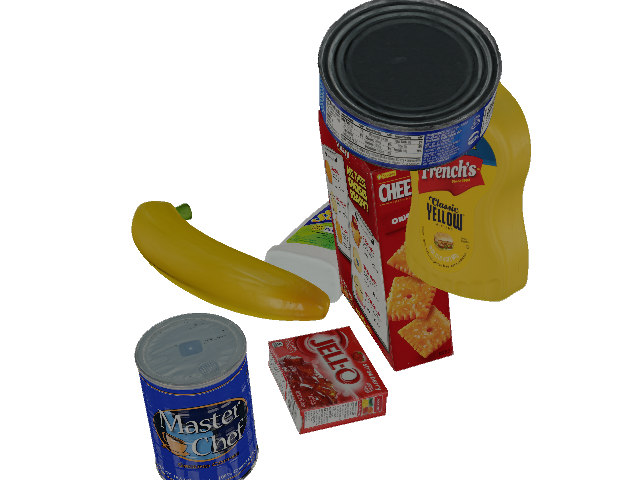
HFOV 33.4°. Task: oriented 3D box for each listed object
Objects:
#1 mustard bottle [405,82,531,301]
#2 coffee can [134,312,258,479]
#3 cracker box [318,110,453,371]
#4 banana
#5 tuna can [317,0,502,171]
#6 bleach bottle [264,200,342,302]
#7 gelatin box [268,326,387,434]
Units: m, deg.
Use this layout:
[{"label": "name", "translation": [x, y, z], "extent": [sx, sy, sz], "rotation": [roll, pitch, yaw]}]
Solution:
[{"label": "mustard bottle", "translation": [0.105, -0.056, 0.766], "extent": [0.058, 0.192, 0.096], "rotation": [-24, 33, -37]}, {"label": "coffee can", "translation": [-0.115, 0.155, 1.014], "extent": [0.103, 0.140, 0.103], "rotation": [-3, 34, 2]}, {"label": "cracker box", "translation": [0.064, -0.009, 1.031], "extent": [0.072, 0.214, 0.164], "rotation": [-14, 30, -12]}, {"label": "banana", "translation": [-0.073, 0.008, 0.686], "extent": [0.069, 0.037, 0.198], "rotation": [-15, 29, -29]}, {"label": "tuna can", "translation": [0.042, -0.075, 0.509], "extent": [0.086, 0.086, 0.034], "rotation": [0, -35, 1]}, {"label": "bleach bottle", "translation": [0.029, -0.018, 1.344], "extent": [0.103, 0.068, 0.250], "rotation": [11, 35, 22]}, {"label": "gelatin box", "translation": [0.004, 0.110, 0.858], "extent": [0.073, 0.030, 0.089], "rotation": [-9, 36, -16]}]
